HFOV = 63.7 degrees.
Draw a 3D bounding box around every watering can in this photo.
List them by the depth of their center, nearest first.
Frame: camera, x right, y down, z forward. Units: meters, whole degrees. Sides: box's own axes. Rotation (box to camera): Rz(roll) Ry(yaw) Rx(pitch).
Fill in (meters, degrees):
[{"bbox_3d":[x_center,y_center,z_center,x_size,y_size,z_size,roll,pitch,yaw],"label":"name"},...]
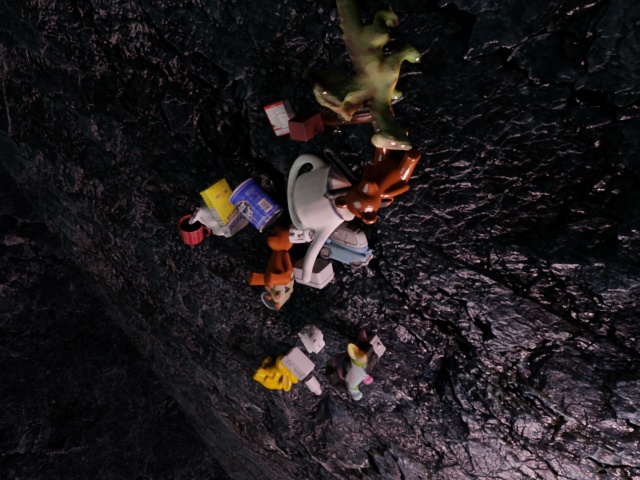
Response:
[{"bbox_3d":[0.004,-0.069,1.371,0.223,0.104,0.350,-14,81,43],"label":"watering can"}]

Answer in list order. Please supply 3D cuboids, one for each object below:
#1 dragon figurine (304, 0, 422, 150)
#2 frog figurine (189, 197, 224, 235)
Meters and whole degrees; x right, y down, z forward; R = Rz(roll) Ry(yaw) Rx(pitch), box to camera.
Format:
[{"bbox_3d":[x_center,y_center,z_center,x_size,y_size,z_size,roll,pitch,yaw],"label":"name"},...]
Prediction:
[{"bbox_3d":[0.069,-0.357,1.035,0.408,0.247,0.121,53,146,-8],"label":"dragon figurine"},{"bbox_3d":[-0.364,-0.083,1.798,0.159,0.126,0.134,18,135,-19],"label":"frog figurine"}]
